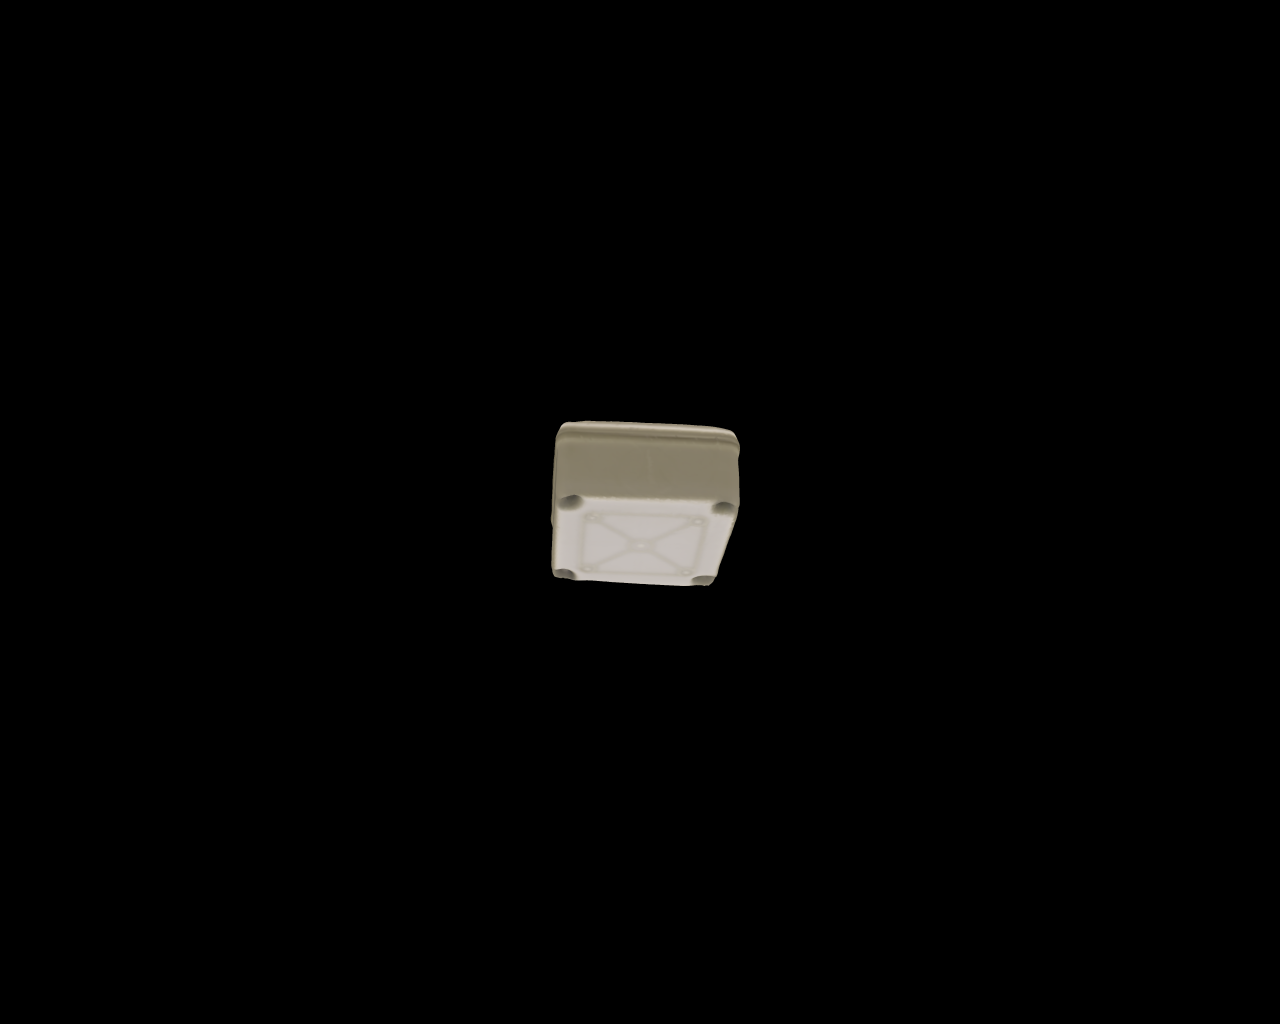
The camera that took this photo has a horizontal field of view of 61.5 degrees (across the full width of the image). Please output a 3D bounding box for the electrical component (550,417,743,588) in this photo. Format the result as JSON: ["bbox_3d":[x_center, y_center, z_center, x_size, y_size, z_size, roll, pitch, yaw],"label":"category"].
[{"bbox_3d":[0.001,-0.003,0.650,0.109,0.056,0.108,3,-32,-5],"label":"electrical component"}]
